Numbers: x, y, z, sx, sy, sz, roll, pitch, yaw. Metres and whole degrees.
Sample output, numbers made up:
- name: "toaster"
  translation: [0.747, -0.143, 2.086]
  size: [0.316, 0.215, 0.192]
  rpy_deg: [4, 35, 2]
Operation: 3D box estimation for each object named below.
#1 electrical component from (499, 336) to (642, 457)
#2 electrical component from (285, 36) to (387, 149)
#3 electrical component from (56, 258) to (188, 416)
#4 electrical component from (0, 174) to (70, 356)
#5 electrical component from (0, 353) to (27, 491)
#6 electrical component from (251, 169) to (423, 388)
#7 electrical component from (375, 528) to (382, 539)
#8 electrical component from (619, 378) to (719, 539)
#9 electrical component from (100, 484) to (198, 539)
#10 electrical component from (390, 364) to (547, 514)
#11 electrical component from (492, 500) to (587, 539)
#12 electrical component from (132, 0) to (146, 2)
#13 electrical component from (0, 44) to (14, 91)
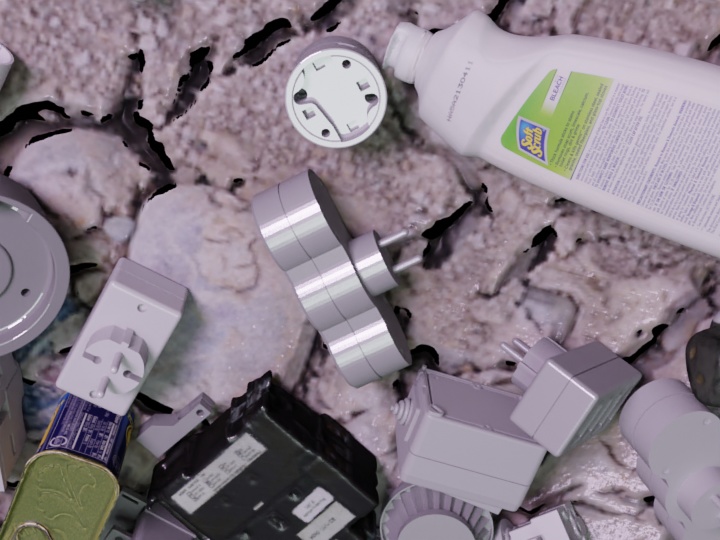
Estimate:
- name: "electrical component"
  translation: [0.120, 0.067, 0.668]
  size: [0.076, 0.083, 0.047]
  rpy_deg: [38, 113, 24]
- name: "electrical component"
  translation: [-0.013, -0.101, 0.600]
  size: [0.055, 0.047, 0.055]
  rpy_deg: [0, 114, -1]
- name: "electrical component"
  translation: [-0.146, 0.049, 0.649]
  size: [0.047, 0.075, 0.083]
  rpy_deg: [27, 111, -14]
- name: "electrical component"
  translation: [-0.229, -0.008, 0.625]
  size: [0.108, 0.060, 0.108]
  rpy_deg: [-12, 123, -19]
- name: "electrical component"
  translation: [-0.294, 0.085, 0.670]
  size: [0.150, 0.061, 0.089]
  rpy_deg: [-1, 114, 0]
- name: "electrical component"
  translation: [0.000, 0.000, 0.642]
  size: [0.074, 0.052, 0.138]
  rpy_deg: [-25, 112, 10]
- name: "electrical component"
  translation: [0.012, 0.208, 0.744]
  size: [0.040, 0.040, 0.046]
  rpy_deg: [-25, 107, 10]
- name: "electrical component"
  translation: [0.216, 0.138, 0.681]
  size: [0.052, 0.073, 0.138]
  rpy_deg: [-30, 124, -1]
- name: "electrical component"
  translation: [-0.160, 0.216, 0.730]
  size: [0.079, 0.063, 0.121]
  rpy_deg: [32, 110, -14]
- name: "electrical component"
  translation: [0.062, 0.108, 0.687]
  size: [0.096, 0.061, 0.061]
  rpy_deg: [17, 112, -8]
- name: "electrical component"
  translation: [0.120, 0.186, 0.728]
  size: [0.055, 0.066, 0.048]
  rpy_deg: [-26, 77, 19]
- name: "electrical component"
  translation: [-0.120, -0.181, 0.566]
  size: [0.044, 0.044, 0.065]
  rpy_deg: [26, 106, -12]
- name: "electrical component"
  translation: [-0.230, -0.092, 0.602]
  size: [0.043, 0.043, 0.081]
  rpy_deg: [27, 111, -13]
